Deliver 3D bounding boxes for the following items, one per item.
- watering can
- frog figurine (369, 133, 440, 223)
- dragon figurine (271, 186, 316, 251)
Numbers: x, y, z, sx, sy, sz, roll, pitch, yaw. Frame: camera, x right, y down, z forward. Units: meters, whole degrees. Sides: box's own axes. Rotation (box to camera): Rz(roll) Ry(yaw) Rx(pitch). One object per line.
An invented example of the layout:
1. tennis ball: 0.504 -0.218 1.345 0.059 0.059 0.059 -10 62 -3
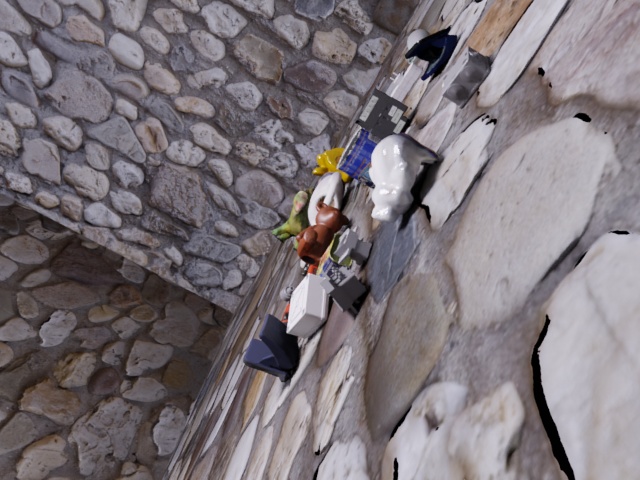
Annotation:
1. watering can: 0.005 -0.087 1.736 0.229 0.104 0.341 -73 5 -61
2. frog figurine: 0.133 -0.115 0.959 0.160 0.121 0.138 -50 26 -6
3. dragon figurine: -0.056 -0.076 1.864 0.244 0.122 0.407 -63 -9 -4
